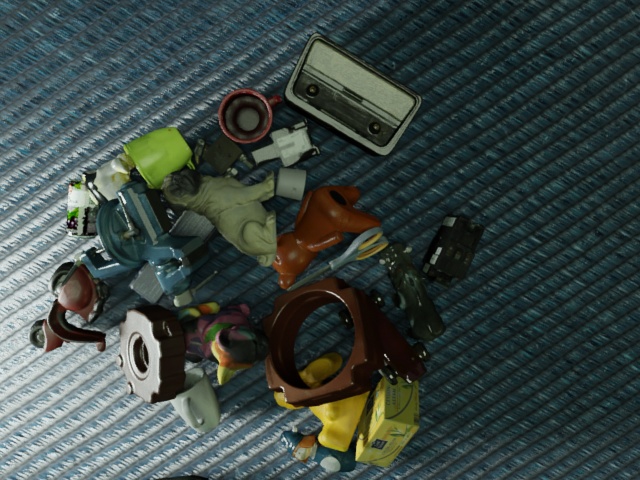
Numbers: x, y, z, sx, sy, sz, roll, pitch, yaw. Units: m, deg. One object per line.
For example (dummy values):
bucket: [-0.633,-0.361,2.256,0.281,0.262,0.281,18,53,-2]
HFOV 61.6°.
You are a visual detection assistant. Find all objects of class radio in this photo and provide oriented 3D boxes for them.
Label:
radio: [0.053,-0.253,0.970,0.229,0.073,0.131,30,94,-5]

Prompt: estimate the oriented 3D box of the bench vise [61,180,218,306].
bench vise: [-0.310,0.022,0.902,0.241,0.129,0.223,-17,116,23]

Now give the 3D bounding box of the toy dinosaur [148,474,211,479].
toy dinosaur: [-0.222,0.528,1.029,0.405,0.131,0.192,36,81,-2]

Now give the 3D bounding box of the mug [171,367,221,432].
mug: [-0.228,0.310,1.008,0.081,0.110,0.107,-27,110,-5]

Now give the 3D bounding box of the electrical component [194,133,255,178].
electrical component: [-0.181,-0.150,0.985,0.078,0.045,0.102,-41,97,4]

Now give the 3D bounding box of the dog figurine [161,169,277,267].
dog figurine: [-0.170,-0.038,0.924,0.191,0.121,0.172,-4,73,-5]

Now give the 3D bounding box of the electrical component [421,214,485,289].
electrical component: [0.240,0.021,0.989,0.058,0.115,0.134,25,95,-1]

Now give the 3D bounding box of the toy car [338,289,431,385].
toy car: [0.117,0.177,0.984,0.089,0.053,0.202,-32,56,-13]

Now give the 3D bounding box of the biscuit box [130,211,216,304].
biscuit box: [-0.265,0.022,0.993,0.063,0.059,0.202,39,93,-6]

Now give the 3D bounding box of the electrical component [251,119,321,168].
electrical component: [-0.064,-0.167,0.987,0.119,0.048,0.074,-25,97,1]

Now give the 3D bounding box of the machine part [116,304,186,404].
machine part: [-0.304,0.203,0.963,0.056,0.180,0.179,-4,99,-45]

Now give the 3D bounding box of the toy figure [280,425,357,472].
toy figure: [-0.004,0.409,1.050,0.154,0.058,0.064,17,89,-3]

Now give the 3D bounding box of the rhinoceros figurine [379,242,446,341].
rhinoceros figurine: [0.166,0.097,0.994,0.073,0.112,0.190,-24,77,5]

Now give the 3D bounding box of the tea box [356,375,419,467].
tea box: [0.122,0.333,0.989,0.068,0.098,0.169,14,131,-4]

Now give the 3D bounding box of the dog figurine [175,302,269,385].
dog figurine: [-0.183,0.178,0.936,0.192,0.219,0.108,0,93,-4]

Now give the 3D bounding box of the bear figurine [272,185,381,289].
bear figurine: [-0.005,-0.004,0.987,0.132,0.120,0.195,6,131,-43]

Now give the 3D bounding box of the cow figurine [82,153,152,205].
cow figurine: [-0.345,-0.064,0.961,0.098,0.068,0.167,-26,117,3]

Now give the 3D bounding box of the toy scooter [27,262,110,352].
toy scooter: [-0.443,0.137,0.990,0.135,0.075,0.183,26,98,-5]

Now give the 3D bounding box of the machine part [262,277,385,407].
machine part: [0.004,0.182,0.950,0.201,0.087,0.201,-22,60,22]

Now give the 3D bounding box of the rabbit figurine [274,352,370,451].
rabbit figurine: [-0.001,0.295,1.013,0.173,0.122,0.162,17,93,14]
